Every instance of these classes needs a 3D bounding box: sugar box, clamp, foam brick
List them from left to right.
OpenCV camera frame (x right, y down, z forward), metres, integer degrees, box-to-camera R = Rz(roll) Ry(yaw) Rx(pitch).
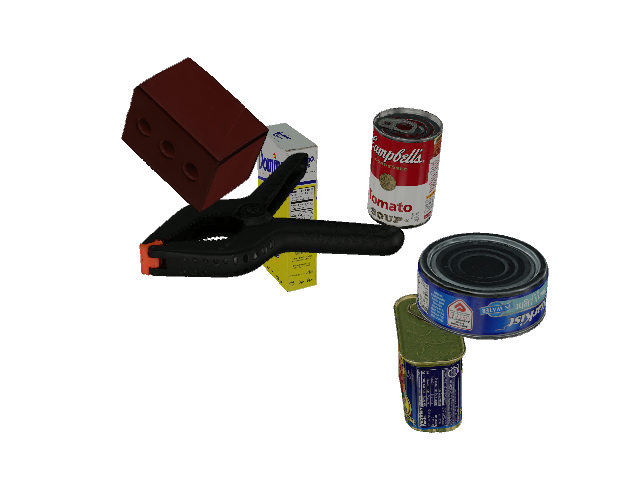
[{"bbox_3d":[-0.082,-0.069,0.695,0.051,0.078,0.053,-38,-15,-38],"label":"foam brick"},{"bbox_3d":[-0.057,-0.017,0.901,0.209,0.036,0.165,-13,35,-22],"label":"clamp"},{"bbox_3d":[-0.040,-0.039,1.246,0.048,0.176,0.093,-13,27,-22],"label":"sugar box"}]

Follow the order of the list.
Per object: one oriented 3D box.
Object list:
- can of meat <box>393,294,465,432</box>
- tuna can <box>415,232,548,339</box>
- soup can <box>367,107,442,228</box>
[{"bbox_3d":[0.098,0.111,0.963,0.057,0.084,0.102,-4,32,1],"label":"can of meat"},{"bbox_3d":[0.106,0.028,0.700,0.086,0.034,0.086,-1,28,0],"label":"tuna can"},{"bbox_3d":[0.082,-0.071,1.057,0.068,0.102,0.068,2,34,-1],"label":"soup can"}]
